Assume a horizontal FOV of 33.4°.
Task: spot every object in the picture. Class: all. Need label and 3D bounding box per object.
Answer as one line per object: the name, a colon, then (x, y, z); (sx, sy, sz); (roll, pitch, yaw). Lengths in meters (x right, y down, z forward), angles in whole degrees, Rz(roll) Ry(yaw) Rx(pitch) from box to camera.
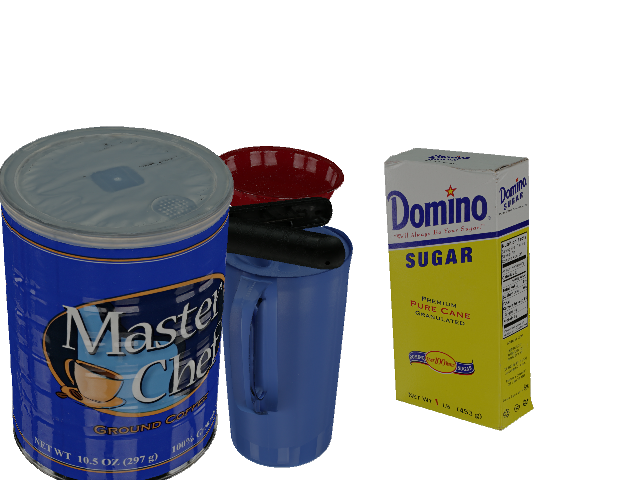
clamp: (-0.081, -0.007, 0.822); (0.210, 0.036, 0.164); (-1, 13, -10)
coffee can: (-0.096, 0.031, 0.505); (0.102, 0.140, 0.103); (5, 31, -3)
bowl: (-0.054, -0.061, 1.299); (0.162, 0.055, 0.162); (5, 26, -3)
pitcher: (-0.043, 0.110, 1.077); (0.149, 0.243, 0.145); (-11, 29, -23)
sugar box: (0.092, 0.030, 0.714); (0.094, 0.176, 0.048); (9, 22, 42)
